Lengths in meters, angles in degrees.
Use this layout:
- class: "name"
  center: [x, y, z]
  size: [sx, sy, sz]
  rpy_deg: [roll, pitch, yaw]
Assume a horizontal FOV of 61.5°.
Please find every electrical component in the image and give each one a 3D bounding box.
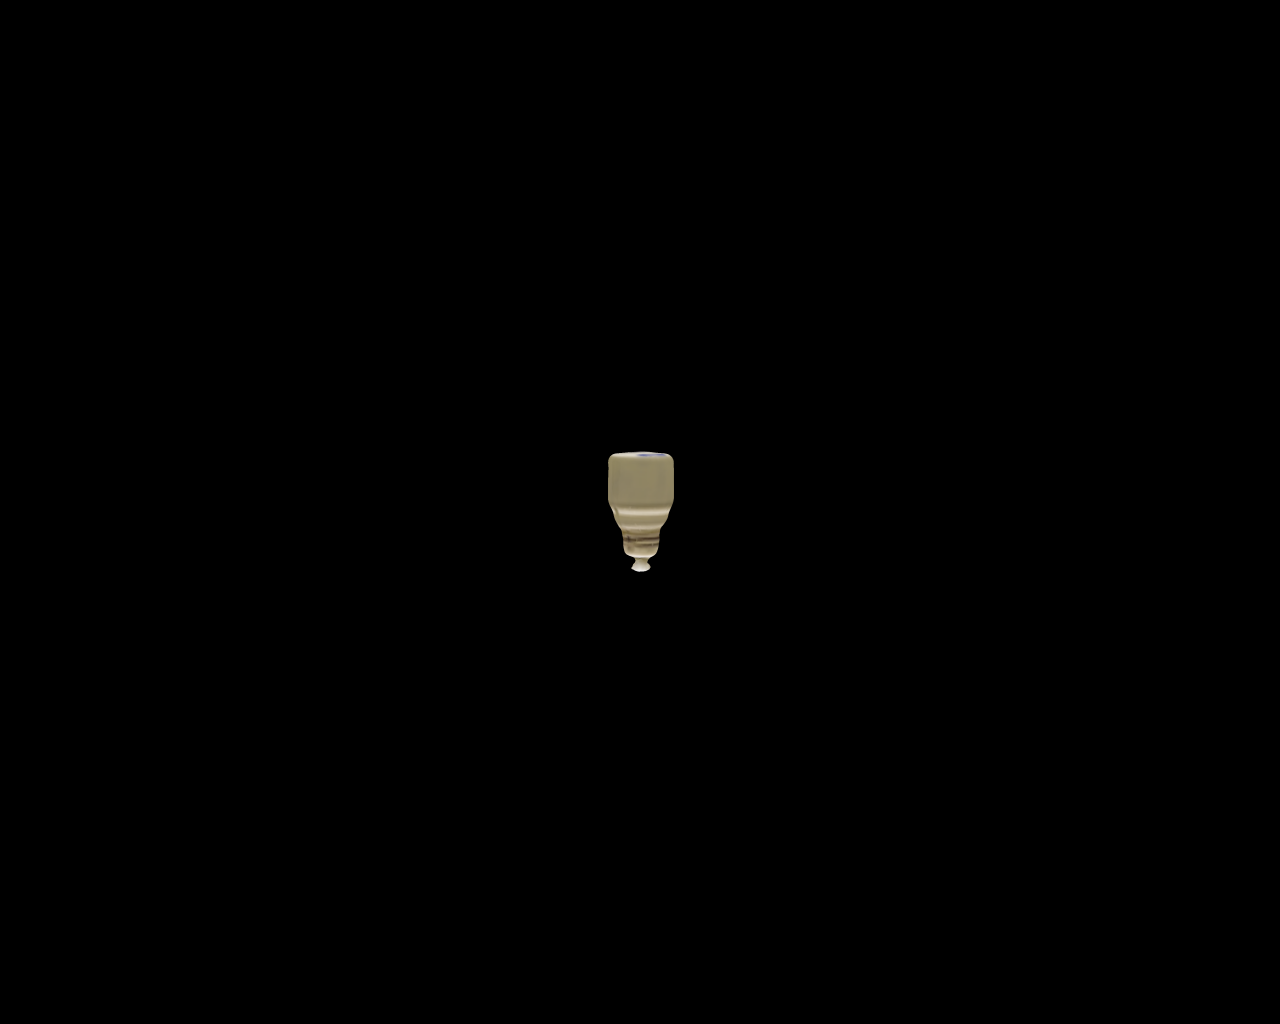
- class: "electrical component"
  center: [0.001, -0.003, 0.650]
  size: [0.040, 0.078, 0.040]
  rpy_deg: [0, 5, 0]
